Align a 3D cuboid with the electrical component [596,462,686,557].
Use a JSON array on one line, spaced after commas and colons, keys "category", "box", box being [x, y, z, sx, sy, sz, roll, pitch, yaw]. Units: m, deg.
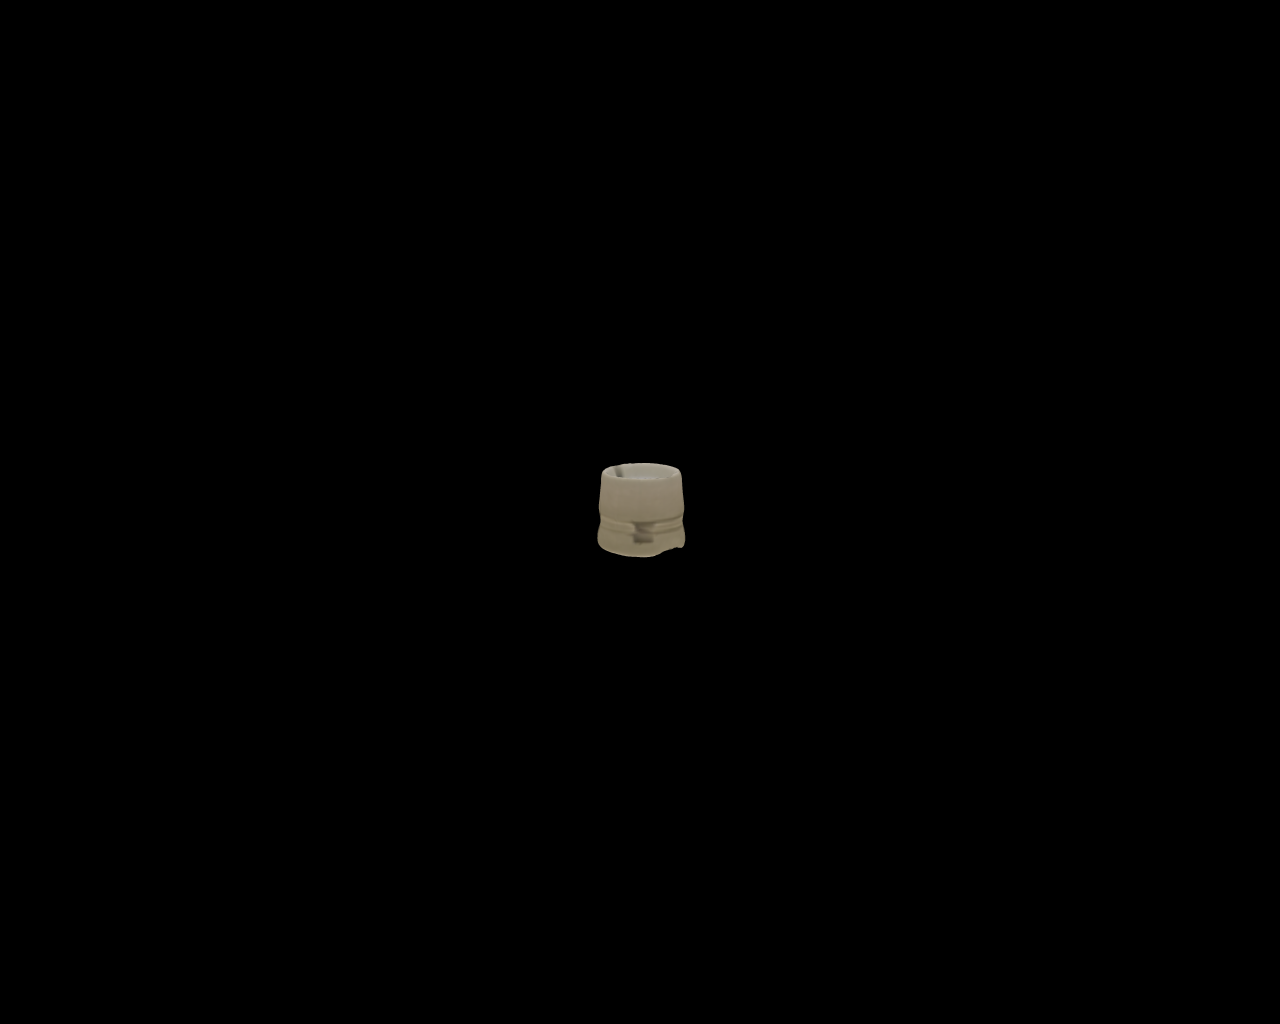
[{"category": "electrical component", "box": [0.001, -0.003, 0.650, 0.055, 0.047, 0.055, 0, 14, 0]}]
